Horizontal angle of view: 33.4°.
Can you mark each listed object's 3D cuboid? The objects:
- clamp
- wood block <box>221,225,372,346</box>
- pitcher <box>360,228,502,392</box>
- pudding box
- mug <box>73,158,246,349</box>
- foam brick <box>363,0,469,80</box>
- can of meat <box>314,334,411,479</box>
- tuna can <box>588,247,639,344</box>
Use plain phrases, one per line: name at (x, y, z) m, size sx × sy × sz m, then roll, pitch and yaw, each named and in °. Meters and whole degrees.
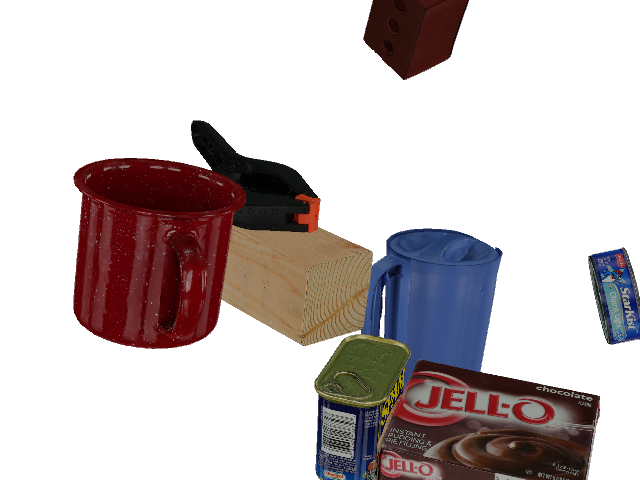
clamp at (-0.082, -0.043, 0.848) m, size 0.172 × 0.039 × 0.120 m, roll 26°, pitch 46°, yaw 34°
wood block at (-0.051, 0.027, 1.147) m, size 0.090 × 0.090 × 0.206 m, roll -12°, pitch 26°, yaw -41°
pitcher at (0.126, 0.116, 1.256) m, size 0.149 × 0.243 × 0.145 m, roll 7°, pitch 18°, yaw 9°
pudding box at (0.097, 0.115, 0.607) m, size 0.113 × 0.039 × 0.090 m, roll 12°, pitch 30°, yaw 15°
mug at (-0.087, 0.012, 0.578) m, size 0.093 × 0.081 × 0.117 m, roll -1°, pitch 23°, yaw -29°
foam brick at (0.073, -0.171, 0.807) m, size 0.051 × 0.053 × 0.078 m, roll -31°, pitch -24°, yaw -26°
can of meat at (0.032, 0.135, 0.839) m, size 0.057 × 0.084 × 0.102 m, roll 10°, pitch 24°, yaw 16°
tuna can at (0.270, 0.051, 0.976) m, size 0.034 × 0.086 × 0.086 m, roll -12°, pitch -2°, yaw 11°
